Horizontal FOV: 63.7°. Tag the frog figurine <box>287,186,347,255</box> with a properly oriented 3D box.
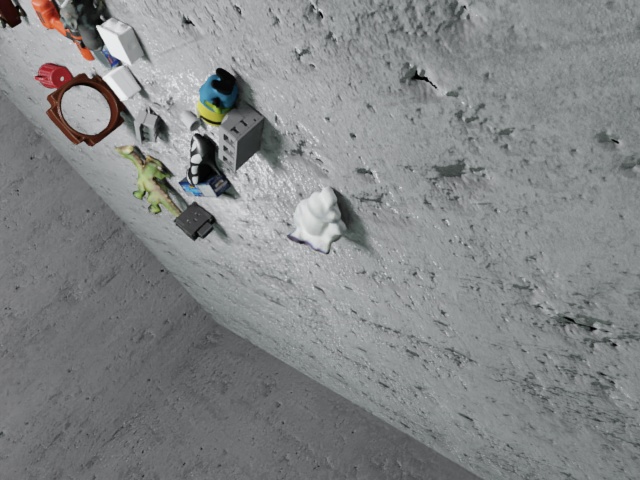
[{"bbox_3d":[0.004,-0.061,1.215,0.139,0.123,0.156,37,122,35],"label":"frog figurine"}]

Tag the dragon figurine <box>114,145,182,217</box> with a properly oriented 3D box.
[{"bbox_3d":[-0.625,-0.214,1.982,0.411,0.124,0.238,41,150,2],"label":"dragon figurine"}]
